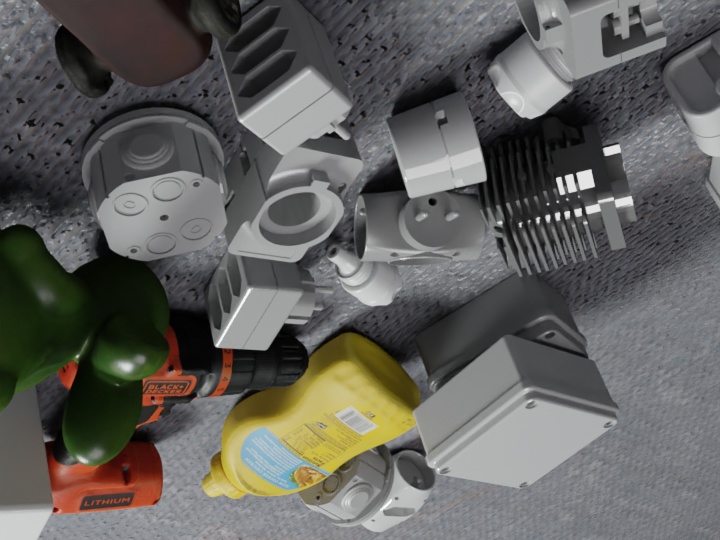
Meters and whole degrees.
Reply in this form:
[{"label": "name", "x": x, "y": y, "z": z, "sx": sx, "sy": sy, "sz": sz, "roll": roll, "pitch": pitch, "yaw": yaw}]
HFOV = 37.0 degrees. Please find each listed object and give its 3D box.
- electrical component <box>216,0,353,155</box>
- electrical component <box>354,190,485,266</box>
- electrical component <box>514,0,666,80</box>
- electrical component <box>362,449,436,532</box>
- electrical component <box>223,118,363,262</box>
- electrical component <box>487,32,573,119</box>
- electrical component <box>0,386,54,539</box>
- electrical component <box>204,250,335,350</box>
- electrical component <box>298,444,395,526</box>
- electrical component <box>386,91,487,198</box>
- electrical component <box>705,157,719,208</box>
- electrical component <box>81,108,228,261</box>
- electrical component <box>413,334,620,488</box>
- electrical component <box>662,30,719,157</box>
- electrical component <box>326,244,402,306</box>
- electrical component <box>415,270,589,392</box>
[{"label": "electrical component", "x": -0.029, "y": -0.095, "z": 0.567, "sx": 0.047, "sy": 0.065, "sz": 0.077, "roll": -33, "pitch": 141, "yaw": 18}, {"label": "electrical component", "x": 0.041, "y": -0.029, "z": 0.676, "sx": 0.077, "sy": 0.044, "sz": 0.079, "roll": -1, "pitch": 174, "yaw": -11}, {"label": "electrical component", "x": 0.109, "y": -0.146, "z": 0.541, "sx": 0.056, "sy": 0.089, "sz": 0.050, "roll": -20, "pitch": 144, "yaw": 2}, {"label": "electrical component", "x": 0.016, "y": 0.202, "z": 0.987, "sx": 0.079, "sy": 0.043, "sz": 0.077, "roll": 12, "pitch": 134, "yaw": -33}, {"label": "electrical component", "x": -0.043, "y": -0.050, "z": 0.628, "sx": 0.050, "sy": 0.055, "sz": 0.089, "roll": 8, "pitch": 136, "yaw": -31}, {"label": "electrical component", "x": 0.108, "y": -0.119, "z": 0.614, "sx": 0.062, "sy": 0.043, "sz": 0.043, "roll": -38, "pitch": 139, "yaw": 23}, {"label": "electrical component", "x": -0.257, "y": 0.145, "z": 0.742, "sx": 0.056, "sy": 0.108, "sz": 0.108, "roll": 5, "pitch": 138, "yaw": -32}, {"label": "electrical component", "x": -0.055, "y": 0.016, "z": 0.715, "sx": 0.077, "sy": 0.047, "sz": 0.065, "roll": 6, "pitch": 138, "yaw": -29}, {"label": "electrical component", "x": -0.016, "y": 0.170, "z": 0.903, "sx": 0.080, "sy": 0.080, "sz": 0.051, "roll": -32, "pitch": 136, "yaw": 18}, {"label": "electrical component", "x": 0.045, "y": -0.073, "z": 0.638, "sx": 0.047, "sy": 0.055, "sz": 0.055, "roll": -17, "pitch": 144, "yaw": 3}, {"label": "electrical component", "x": 0.311, "y": -0.052, "z": 0.734, "sx": 0.109, "sy": 0.108, "sz": 0.056, "roll": -16, "pitch": 141, "yaw": -4}, {"label": "electrical component", "x": -0.114, "y": -0.047, "z": 0.604, "sx": 0.080, "sy": 0.051, "sz": 0.080, "roll": -12, "pitch": 143, "yaw": -9}, {"label": "electrical component", "x": 0.115, "y": 0.107, "z": 0.798, "sx": 0.109, "sy": 0.056, "sz": 0.109, "roll": 18, "pitch": 130, "yaw": -39}, {"label": "electrical component", "x": 0.245, "y": -0.117, "z": 0.667, "sx": 0.095, "sy": 0.053, "sz": 0.059, "roll": -30, "pitch": 142, "yaw": 15}, {"label": "electrical component", "x": 0.000, "y": 0.000, "z": 0.728, "sx": 0.035, "sy": 0.035, "sz": 0.061, "roll": -34, "pitch": 138, "yaw": 20}, {"label": "electrical component", "x": 0.110, "y": 0.061, "z": 0.835, "sx": 0.113, "sy": 0.057, "sz": 0.078, "roll": -33, "pitch": 141, "yaw": 19}]
